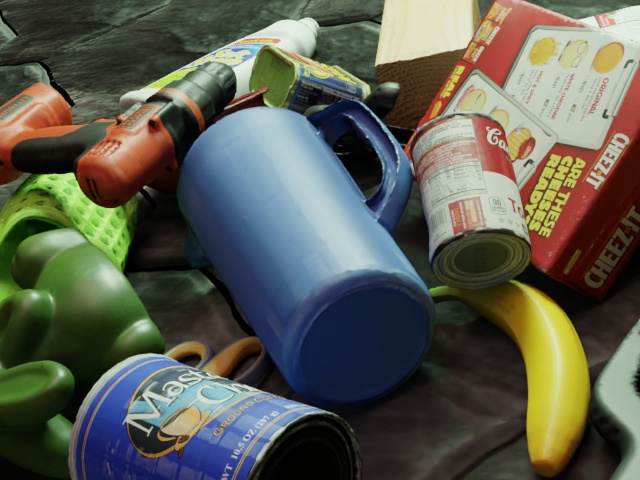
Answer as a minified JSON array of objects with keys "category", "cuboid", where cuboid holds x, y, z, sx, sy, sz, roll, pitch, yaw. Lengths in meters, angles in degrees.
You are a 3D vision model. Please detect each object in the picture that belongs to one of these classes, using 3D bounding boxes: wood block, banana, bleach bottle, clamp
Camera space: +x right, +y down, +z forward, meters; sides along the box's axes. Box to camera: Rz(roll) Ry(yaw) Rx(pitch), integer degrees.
[{"category":"wood block","cuboid":[0.111,-0.180,1.030,0.090,0.091,0.206,-9,32,13]},{"category":"banana","cuboid":[0.132,0.073,0.679,0.069,0.037,0.198,-36,30,6]},{"category":"bleach bottle","cuboid":[-0.094,-0.180,1.164,0.103,0.068,0.250,13,40,40]},{"category":"clamp","cuboid":[0.048,-0.091,0.944,0.172,0.120,0.039,-3,58,53]},{"category":"clamp","cuboid":[0.189,0.113,0.575,0.164,0.036,0.210,-8,30,1]}]

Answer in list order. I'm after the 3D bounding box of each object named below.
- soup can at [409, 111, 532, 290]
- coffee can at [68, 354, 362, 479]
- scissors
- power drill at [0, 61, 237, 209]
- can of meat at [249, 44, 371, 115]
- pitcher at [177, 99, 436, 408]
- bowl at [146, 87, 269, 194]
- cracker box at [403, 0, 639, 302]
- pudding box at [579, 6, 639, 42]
[{"category":"soup can","cuboid":[0.100,-0.027,0.717,0.068,0.068,0.102,-12,54,9]},{"category":"coffee can","cuboid":[-0.062,0.131,0.617,0.141,0.103,0.102,12,42,39]},{"category":"scissors","cuboid":[-0.116,0.122,0.730,0.096,0.016,0.201,10,36,44]},{"category":"power drill","cuboid":[-0.179,-0.095,0.878,0.188,0.057,0.184,4,35,33]},{"category":"can of meat","cuboid":[-0.013,-0.145,1.032,0.083,0.057,0.102,14,17,-30]},{"category":"pitcher","cuboid":[-0.005,0.001,0.765,0.144,0.149,0.243,-5,30,-20]},{"category":"bowl","cuboid":[-0.112,-0.085,0.982,0.162,0.055,0.162,-22,10,4]},{"category":"cracker box","cuboid":[0.167,-0.075,0.784,0.164,0.072,0.214,-59,34,8]},{"category":"pudding box","cuboid":[0.258,-0.176,1.000,0.113,0.039,0.090,-13,32,12]}]
